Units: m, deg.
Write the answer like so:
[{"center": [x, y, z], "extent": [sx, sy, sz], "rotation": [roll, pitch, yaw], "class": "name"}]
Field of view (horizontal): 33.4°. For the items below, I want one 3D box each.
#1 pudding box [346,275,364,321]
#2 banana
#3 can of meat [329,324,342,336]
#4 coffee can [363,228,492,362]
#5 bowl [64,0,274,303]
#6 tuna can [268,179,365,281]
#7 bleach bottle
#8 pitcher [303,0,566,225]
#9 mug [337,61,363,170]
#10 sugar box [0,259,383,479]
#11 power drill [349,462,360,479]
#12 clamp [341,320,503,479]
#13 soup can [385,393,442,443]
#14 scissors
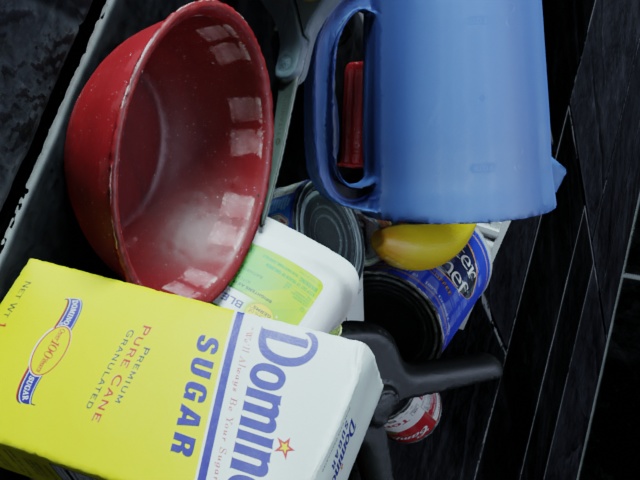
[{"center": [0.001, 0.071, 0.824], "extent": [0.089, 0.039, 0.113], "rotation": [-43, 135, -53], "class": "pudding box"}, {"center": [0.092, -0.016, 0.861], "extent": [0.069, 0.037, 0.197], "rotation": [56, 36, -10], "class": "banana"}, {"center": [-0.021, 0.109, 0.682], "extent": [0.102, 0.058, 0.084], "rotation": [-50, 138, -48], "class": "can of meat"}, {"center": [0.079, 0.044, 0.915], "extent": [0.140, 0.103, 0.103], "rotation": [-44, 138, -55], "class": "coffee can"}, {"center": [-0.082, -0.044, 0.550], "extent": [0.162, 0.055, 0.162], "rotation": [10, 90, -68], "class": "bowl"}, {"center": [-0.005, 0.001, 0.744], "extent": [0.086, 0.034, 0.086], "rotation": [26, 57, -49], "class": "tuna can"}, {"center": [-0.072, 0.093, 0.573], "extent": [0.250, 0.102, 0.068], "rotation": [-59, 175, -41], "class": "bleach bottle"}, {"center": [0.077, -0.132, 0.702], "extent": [0.149, 0.145, 0.243], "rotation": [-23, 112, -62], "class": "pitcher"}, {"center": [0.070, -0.095, 0.829], "extent": [0.093, 0.117, 0.081], "rotation": [-150, -119, -77], "class": "mug"}, {"center": [-0.071, 0.071, 0.466], "extent": [0.048, 0.176, 0.093], "rotation": [70, 37, -50], "class": "sugar box"}, {"center": [0.001, 0.235, 0.868], "extent": [0.187, 0.057, 0.184], "rotation": [51, 50, -61], "class": "power drill"}, {"center": [0.047, 0.113, 0.800], "extent": [0.164, 0.036, 0.209], "rotation": [-51, 127, -10], "class": "clamp"}, {"center": [0.068, 0.143, 0.977], "extent": [0.102, 0.069, 0.068], "rotation": [48, 55, -62], "class": "soup can"}, {"center": [-0.026, -0.115, 0.642], "extent": [0.016, 0.096, 0.202], "rotation": [17, 97, -45], "class": "scissors"}]
